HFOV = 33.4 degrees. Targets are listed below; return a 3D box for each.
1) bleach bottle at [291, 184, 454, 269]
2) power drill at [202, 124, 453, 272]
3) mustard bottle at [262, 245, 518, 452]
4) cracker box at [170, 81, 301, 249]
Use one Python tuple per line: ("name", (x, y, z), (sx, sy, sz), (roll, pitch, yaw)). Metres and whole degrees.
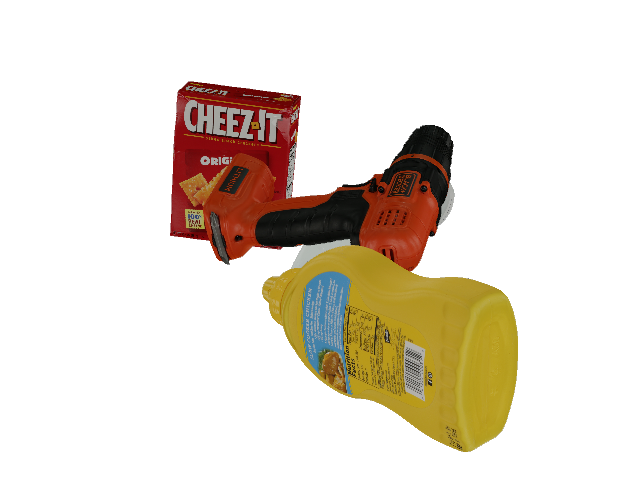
("bleach bottle", (0.069, -0.010, 1.077), (0.068, 0.103, 0.250), (38, 32, 15))
("power drill", (0.011, -0.039, 0.876), (0.188, 0.057, 0.184), (-2, 33, 20))
("mustard bottle", (0.031, 0.055, 0.666), (0.058, 0.096, 0.192), (-20, 26, -39))
("cracker box", (-0.121, -0.102, 1.492), (0.164, 0.214, 0.072), (8, 22, 6))
